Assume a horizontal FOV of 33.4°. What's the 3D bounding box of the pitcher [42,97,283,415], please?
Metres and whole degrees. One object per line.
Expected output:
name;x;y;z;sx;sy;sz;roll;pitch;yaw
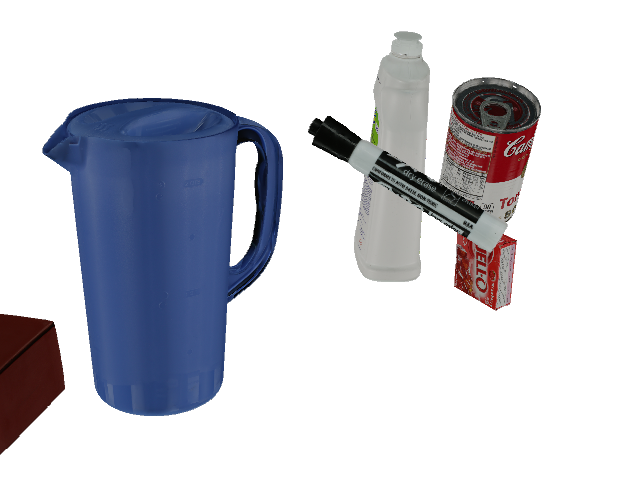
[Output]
pitcher;-0.122;0.012;0.861;0.149;0.243;0.144;9;23;18

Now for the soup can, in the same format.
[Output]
soup can;0.130;-0.068;0.845;0.068;0.102;0.068;3;43;-3

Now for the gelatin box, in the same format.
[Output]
gelatin box;0.196;0.028;1.281;0.030;0.089;0.073;-18;32;-32

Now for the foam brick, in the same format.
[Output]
foam brick;-0.204;0.088;0.665;0.053;0.051;0.078;7;30;21

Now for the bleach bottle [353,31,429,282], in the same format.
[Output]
bleach bottle;0.079;-0.089;1.109;0.068;0.251;0.102;0;27;-8

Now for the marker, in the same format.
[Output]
marker;0.046;-0.033;0.586;0.121;0.020;0.020;32;3;6
